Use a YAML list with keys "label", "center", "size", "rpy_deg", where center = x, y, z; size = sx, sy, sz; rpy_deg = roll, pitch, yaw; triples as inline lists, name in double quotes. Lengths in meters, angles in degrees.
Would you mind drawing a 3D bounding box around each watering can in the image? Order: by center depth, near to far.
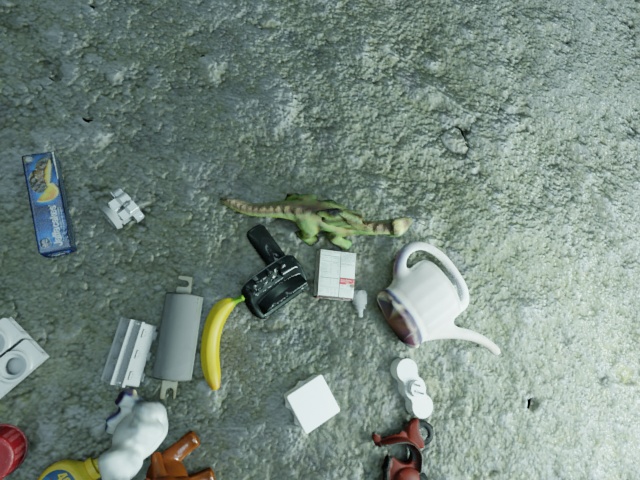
- label: "watering can"
  center: [0.272, 0.173, 1.209]
  size: [0.226, 0.103, 0.348]
  rpy_deg: [-33, 89, -20]

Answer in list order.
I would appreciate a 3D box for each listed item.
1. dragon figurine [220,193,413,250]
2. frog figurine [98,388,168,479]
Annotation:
- label: "dragon figurine"
  center: [0.003, -0.056, 1.104]
  size: [0.410, 0.241, 0.123]
  rpy_deg: [8, 83, -19]
- label: "frog figurine"
  center: [-0.336, 0.374, 0.934]
  size: [0.136, 0.163, 0.121]
  rpy_deg: [-43, 129, 11]
